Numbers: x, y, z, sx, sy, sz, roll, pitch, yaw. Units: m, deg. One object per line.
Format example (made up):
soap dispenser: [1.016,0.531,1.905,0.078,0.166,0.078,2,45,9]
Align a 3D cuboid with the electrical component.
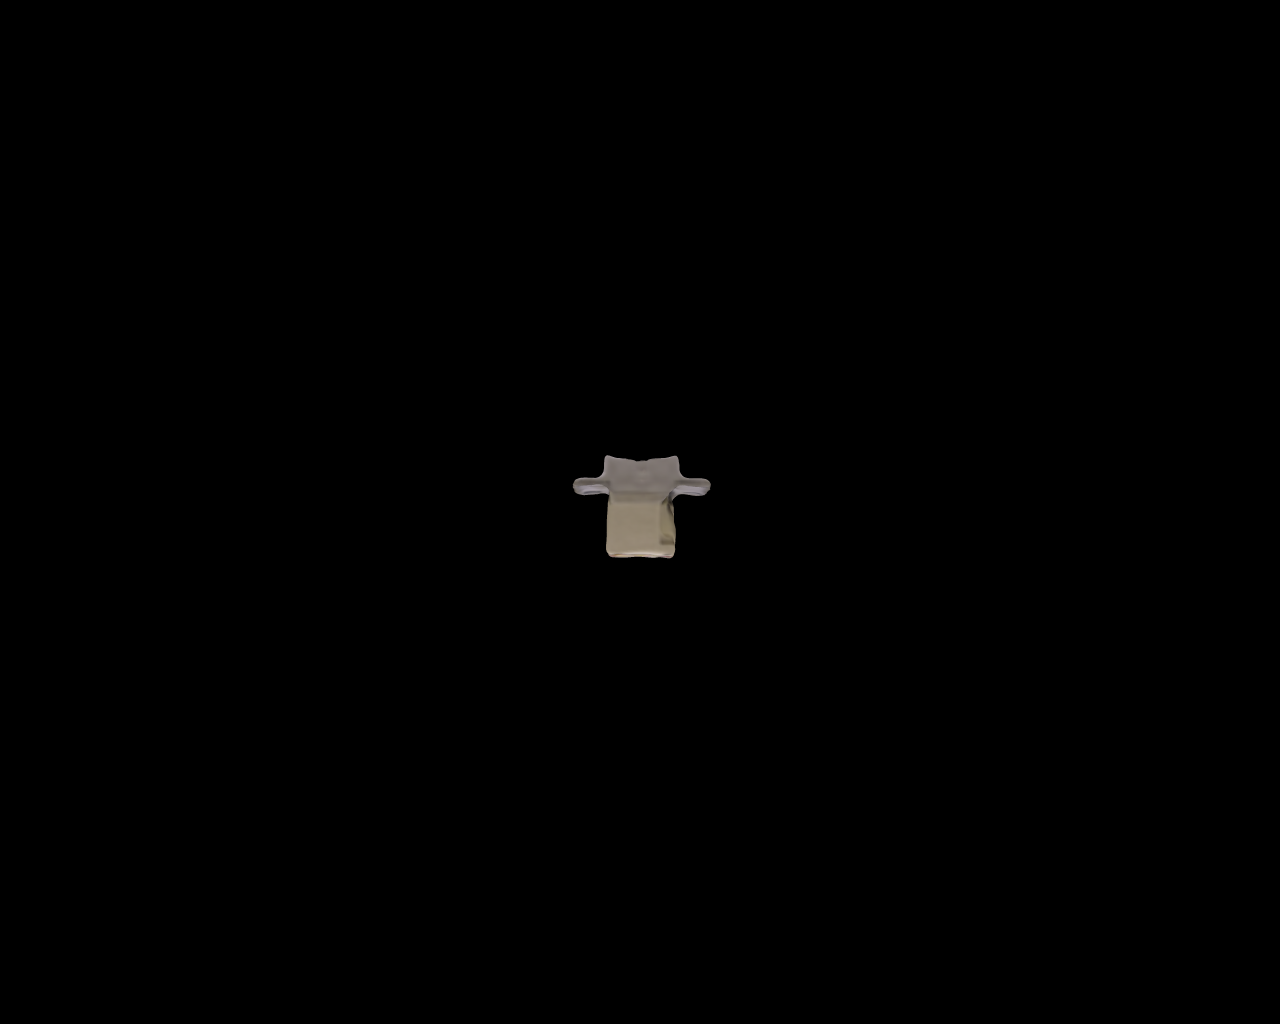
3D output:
electrical component: [0.001,-0.003,0.650,0.081,0.063,0.042,0,-7,0]
